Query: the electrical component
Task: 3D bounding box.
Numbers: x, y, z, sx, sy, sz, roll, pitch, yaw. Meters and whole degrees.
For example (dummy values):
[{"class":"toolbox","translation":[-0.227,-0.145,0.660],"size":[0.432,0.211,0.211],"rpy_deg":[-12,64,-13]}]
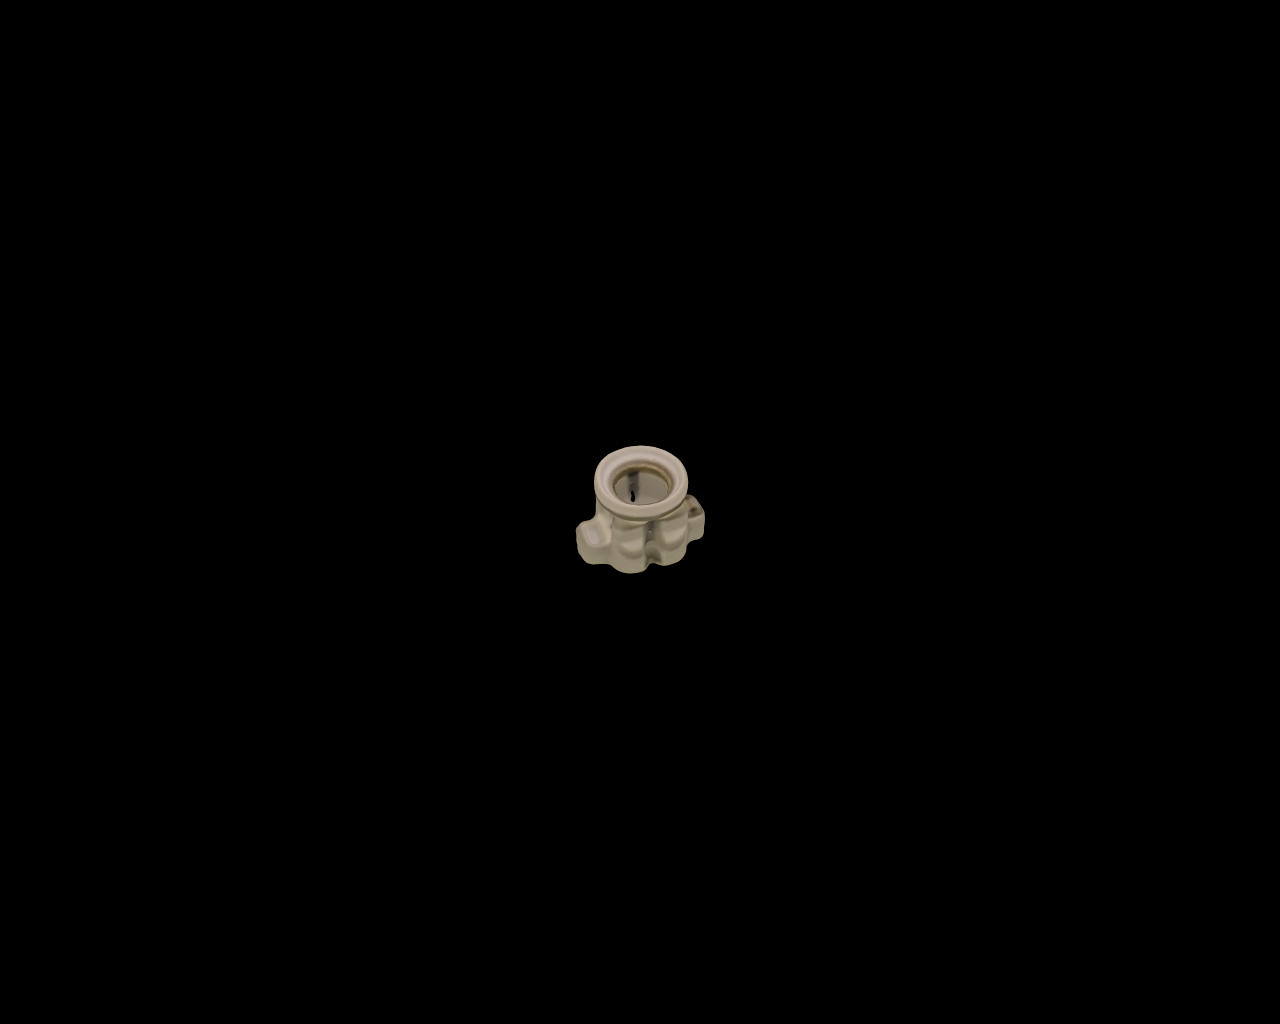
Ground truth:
[{"class":"electrical component","translation":[0.001,-0.003,0.650],"size":[0.078,0.056,0.058],"rpy_deg":[-13,47,-12]}]
